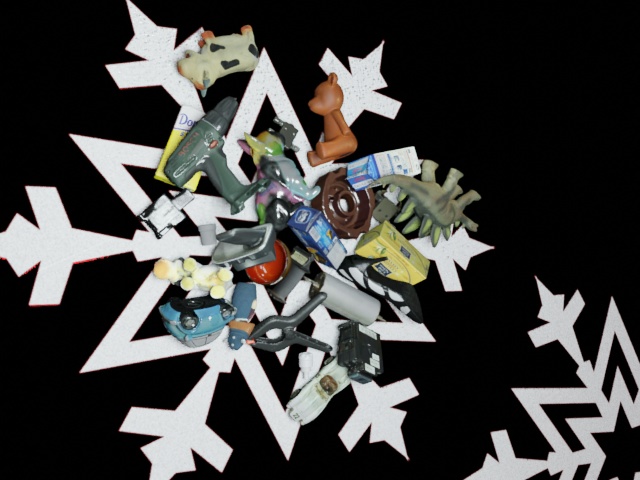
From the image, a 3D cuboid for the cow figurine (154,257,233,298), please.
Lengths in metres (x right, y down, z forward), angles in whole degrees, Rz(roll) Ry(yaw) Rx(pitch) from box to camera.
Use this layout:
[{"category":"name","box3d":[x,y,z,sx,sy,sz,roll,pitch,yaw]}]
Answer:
[{"category":"cow figurine","box3d":[-0.275,0.076,1.182,0.167,0.098,0.068,16,86,-3]}]

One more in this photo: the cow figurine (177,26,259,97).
[{"category":"cow figurine","box3d":[-0.232,-0.407,1.229,0.195,0.085,0.127,-20,88,-24]}]

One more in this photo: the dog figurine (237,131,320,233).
[{"category":"dog figurine","box3d":[-0.122,-0.147,1.248,0.219,0.108,0.191,45,74,-10]}]

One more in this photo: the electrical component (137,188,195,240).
[{"category":"electrical component","box3d":[-0.333,-0.065,1.180,0.074,0.048,0.119,46,71,-15]}]

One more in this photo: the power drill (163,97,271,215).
[{"category":"power drill","box3d":[-0.202,-0.172,1.154,0.207,0.086,0.232,45,78,-4]}]

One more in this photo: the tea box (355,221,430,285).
[{"category":"tea box","box3d":[0.185,0.042,1.360,0.169,0.098,0.068,39,44,-15]}]

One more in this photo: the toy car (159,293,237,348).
[{"category":"toy car","box3d":[-0.267,0.179,1.173,0.161,0.109,0.102,-7,112,-35]}]

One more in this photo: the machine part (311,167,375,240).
[{"category":"machine part","box3d":[0.057,-0.087,1.320,0.179,0.056,0.179,10,74,-38]}]

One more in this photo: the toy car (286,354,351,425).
[{"category":"toy car","box3d":[0.006,0.355,1.294,0.202,0.056,0.073,-41,102,-21]}]

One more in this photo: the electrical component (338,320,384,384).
[{"category":"electrical component","box3d":[0.097,0.274,1.297,0.114,0.058,0.134,33,43,-35]}]

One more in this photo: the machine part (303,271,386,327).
[{"category":"machine part","box3d":[0.061,0.146,1.320,0.243,0.079,0.079,28,76,-18]}]

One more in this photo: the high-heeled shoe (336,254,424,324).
[{"category":"high-heeled shoe","box3d":[0.150,0.133,1.348,0.248,0.145,0.086,58,32,-19]}]

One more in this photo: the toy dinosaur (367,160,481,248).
[{"category":"toy dinosaur","box3d":[0.282,-0.095,1.369,0.471,0.105,0.198,28,87,-42]}]

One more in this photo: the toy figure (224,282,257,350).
[{"category":"toy figure","box3d":[-0.176,0.174,1.224,0.058,0.064,0.154,13,81,-36]}]

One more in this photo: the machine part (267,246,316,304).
[{"category":"machine part","box3d":[-0.070,0.082,1.275,0.139,0.084,0.039,-58,140,-6]}]

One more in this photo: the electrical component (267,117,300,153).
[{"category":"electrical component","box3d":[-0.082,-0.256,1.314,0.094,0.021,0.063,33,74,-18]}]

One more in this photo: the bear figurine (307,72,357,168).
[{"category":"bear figurine","box3d":[0.015,-0.293,1.307,0.132,0.120,0.195,-21,93,-19]}]

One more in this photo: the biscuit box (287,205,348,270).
[{"category":"biscuit box","box3d":[-0.003,-0.004,1.251,0.059,0.063,0.202,-57,146,-15]}]

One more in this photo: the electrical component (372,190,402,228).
[{"category":"electrical component","box3d":[0.171,-0.082,1.402,0.102,0.045,0.078,32,103,-16]}]

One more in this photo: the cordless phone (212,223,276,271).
[{"category":"cordless phone","box3d":[-0.187,0.011,1.147,0.184,0.147,0.088,10,66,-66]}]
